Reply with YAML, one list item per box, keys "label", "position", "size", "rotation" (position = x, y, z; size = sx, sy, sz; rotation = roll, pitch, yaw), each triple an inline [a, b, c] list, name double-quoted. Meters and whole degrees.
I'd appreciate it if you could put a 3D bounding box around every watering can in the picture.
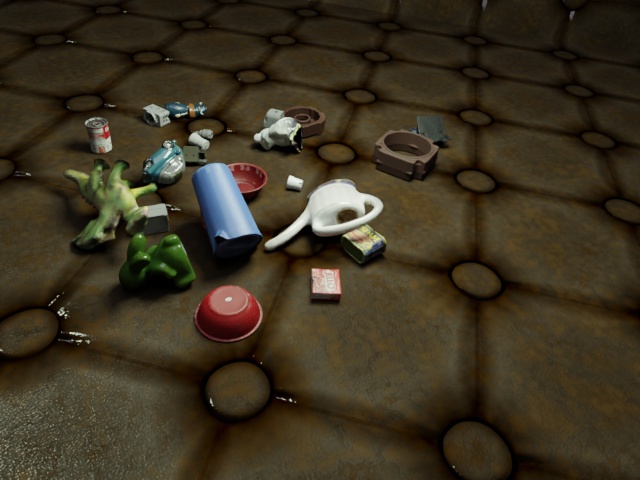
- label: "watering can"
  position: [0.005, -0.075, 1.480]
  size: [0.347, 0.102, 0.229]
  rotation: [-15, 32, 1]

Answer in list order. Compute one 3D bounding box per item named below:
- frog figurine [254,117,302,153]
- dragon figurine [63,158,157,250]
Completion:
- label: "frog figurine"
  position: [-0.148, -0.375, 1.821]
  size: [0.160, 0.122, 0.138]
  rotation: [10, 6, 18]
- label: "dragon figurine"
  position: [-0.601, -0.090, 1.397]
  size: [0.410, 0.120, 0.248]
  rotation: [3, 59, 27]
